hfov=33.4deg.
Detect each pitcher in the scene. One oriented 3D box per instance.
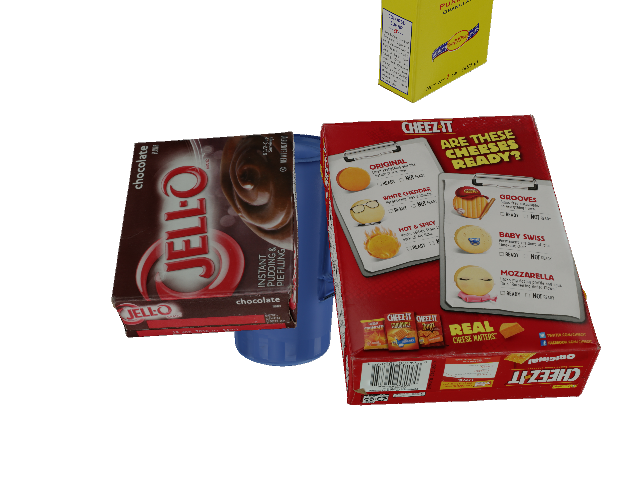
[{"bbox_3d":[-0.032,0.011,1.163,0.145,0.243,0.149,-3,19,-11],"label":"pitcher"}]

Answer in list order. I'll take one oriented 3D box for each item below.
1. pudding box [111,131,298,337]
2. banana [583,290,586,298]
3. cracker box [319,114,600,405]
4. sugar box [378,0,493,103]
[{"bbox_3d":[-0.057,-0.005,0.563,0.090,0.113,0.039,-3,-42,3],"label":"pudding box"},{"bbox_3d":[0.171,0.034,1.091,0.198,0.037,0.069,7,36,11],"label":"banana"},{"bbox_3d":[0.089,0.010,0.762,0.164,0.213,0.072,-3,-39,-4],"label":"cracker box"},{"bbox_3d":[0.091,-0.201,0.804,0.093,0.176,0.048,-33,53,-31],"label":"sugar box"}]
